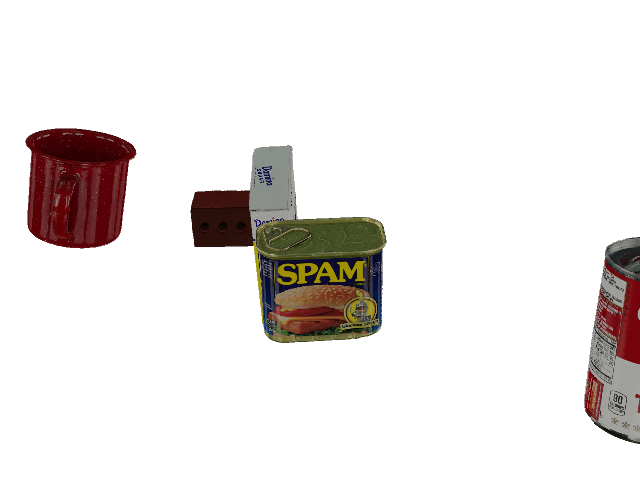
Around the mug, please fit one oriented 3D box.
[{"bbox_3d":[-0.210,-0.040,0.916,0.093,0.081,0.117,8,22,-6],"label":"mug"}]

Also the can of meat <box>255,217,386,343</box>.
[{"bbox_3d":[0.001,0.032,0.853,0.102,0.084,0.057,-2,29,-2],"label":"can of meat"}]

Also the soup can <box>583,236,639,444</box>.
[{"bbox_3d":[0.191,0.057,0.612,0.068,0.102,0.068,2,21,-1],"label":"soup can"}]

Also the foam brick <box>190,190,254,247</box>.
[{"bbox_3d":[-0.115,-0.027,1.289,0.078,0.053,0.051,-2,28,2],"label":"foam brick"}]

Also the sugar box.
[{"bbox_3d":[-0.046,-0.003,1.097,0.048,0.093,0.176,-3,-44,3],"label":"sugar box"}]
